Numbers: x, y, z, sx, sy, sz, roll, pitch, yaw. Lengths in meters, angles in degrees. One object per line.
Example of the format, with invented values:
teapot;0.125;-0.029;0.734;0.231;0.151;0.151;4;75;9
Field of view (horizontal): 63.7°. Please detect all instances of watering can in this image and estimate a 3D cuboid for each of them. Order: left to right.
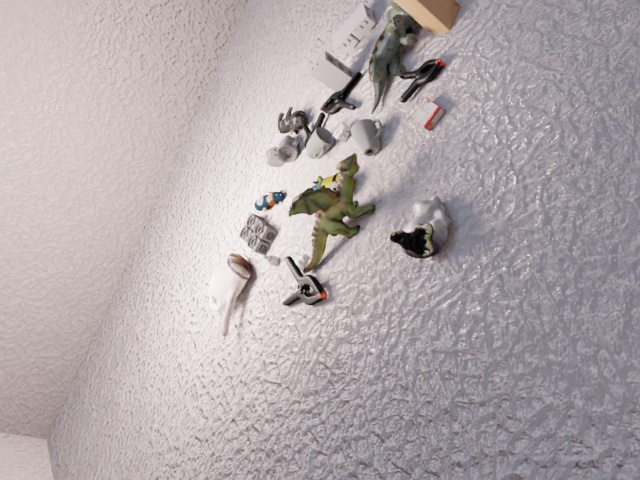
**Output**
watering can;-0.338;0.187;1.936;0.222;0.103;0.354;-54;34;13

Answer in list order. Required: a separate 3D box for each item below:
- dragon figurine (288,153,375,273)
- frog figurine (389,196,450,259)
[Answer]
dragon figurine;0.005;-0.077;1.533;0.406;0.240;0.124;-52;39;14
frog figurine;0.265;-0.031;1.288;0.135;0.122;0.162;-43;2;42
